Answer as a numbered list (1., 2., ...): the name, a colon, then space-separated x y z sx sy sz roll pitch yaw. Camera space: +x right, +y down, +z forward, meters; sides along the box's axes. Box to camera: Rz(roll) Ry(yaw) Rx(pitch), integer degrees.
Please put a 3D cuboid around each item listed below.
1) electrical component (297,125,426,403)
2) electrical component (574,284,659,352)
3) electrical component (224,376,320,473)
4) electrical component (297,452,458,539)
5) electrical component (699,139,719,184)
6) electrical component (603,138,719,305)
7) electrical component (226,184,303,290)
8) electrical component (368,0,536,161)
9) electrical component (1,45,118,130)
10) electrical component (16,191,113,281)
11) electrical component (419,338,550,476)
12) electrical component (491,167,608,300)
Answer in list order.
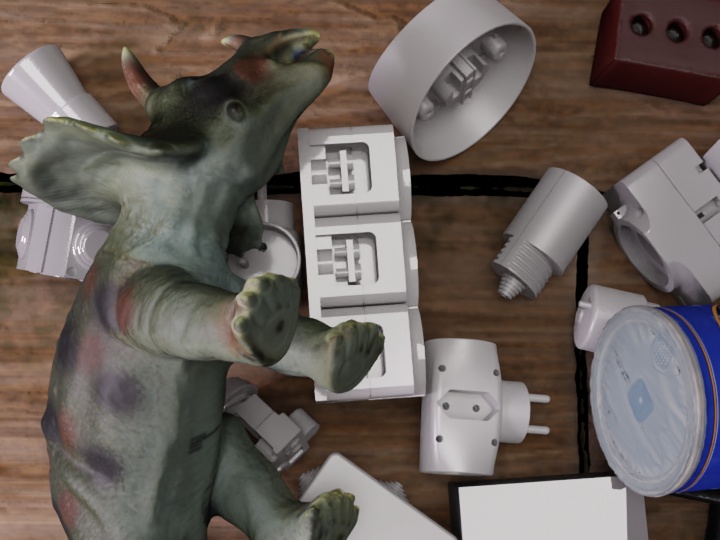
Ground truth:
1. electrical component: 0.000 0.000 0.623 0.062 0.089 0.150 -4 82 -3
2. electrical component: 0.166 0.035 0.650 0.078 0.040 0.040 13 82 -3
3. electrical component: -0.066 0.095 0.624 0.055 0.048 0.066 40 74 21
4. electrical component: -0.005 0.165 0.620 0.100 0.048 0.099 35 82 3
5. electrical component: 0.253 -0.076 0.643 0.099 0.099 0.064 -41 79 -7
6. electrical component: 0.194 -0.024 0.654 0.056 0.050 0.089 -35 85 -7
7. electrical component: -0.057 -0.018 0.630 0.044 0.077 0.079 -3 81 -2
8. electrical component: 0.055 -0.118 0.641 0.099 0.099 0.064 -40 79 -7
9. electrical component: -0.180 -0.099 0.655 0.044 0.044 0.065 -42 90 -7
10. electrical component: -0.159 -0.019 0.625 0.080 0.080 0.051 10 87 -1
11. electrical component: 0.075 0.083 0.638 0.079 0.043 0.077 6 77 -11
12. electrical component: 0.110 -0.017 0.653 0.043 0.043 0.081 35 82 3
